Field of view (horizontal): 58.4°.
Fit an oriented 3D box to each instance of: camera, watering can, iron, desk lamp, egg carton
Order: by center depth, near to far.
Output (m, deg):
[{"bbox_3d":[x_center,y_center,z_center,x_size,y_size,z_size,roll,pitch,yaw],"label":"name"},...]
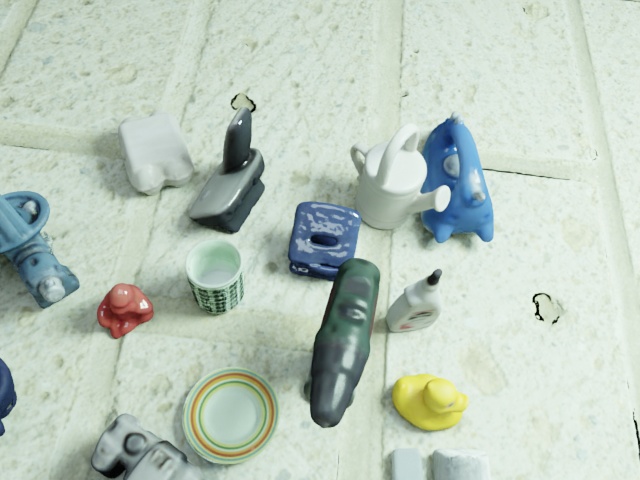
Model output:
[{"bbox_3d":[0.146,0.328,0.652,0.118,0.213,0.203,2,61,-4],"label":"desk lamp"},{"bbox_3d":[-0.229,0.305,0.695,0.143,0.101,0.137,32,63,12],"label":"camera"},{"bbox_3d":[0.123,-0.104,0.901,0.172,0.194,0.101,18,61,5],"label":"watering can"},{"bbox_3d":[0.228,-0.127,0.953,0.118,0.141,0.258,-2,61,-6],"label":"iron"},{"bbox_3d":[-0.278,-0.149,0.962,0.107,0.069,0.150,-18,64,-15],"label":"egg carton"}]

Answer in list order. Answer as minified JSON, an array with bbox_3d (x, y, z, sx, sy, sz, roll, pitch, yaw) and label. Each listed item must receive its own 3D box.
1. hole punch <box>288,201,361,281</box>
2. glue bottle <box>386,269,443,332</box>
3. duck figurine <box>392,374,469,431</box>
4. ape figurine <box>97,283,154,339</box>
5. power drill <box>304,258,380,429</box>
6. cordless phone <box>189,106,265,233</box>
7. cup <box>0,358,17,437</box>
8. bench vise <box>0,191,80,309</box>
[{"bbox_3d":[0.008,0.003,0.890,0.108,0.091,0.101,9,61,0],"label":"hole punch"},{"bbox_3d":[0.144,0.083,0.811,0.078,0.173,0.037,-12,62,-11],"label":"glue bottle"},{"bbox_3d":[0.155,0.215,0.788,0.104,0.086,0.077,18,61,5],"label":"duck figurine"},{"bbox_3d":[-0.279,0.091,0.815,0.078,0.092,0.076,6,61,-1],"label":"ape figurine"},{"bbox_3d":[0.026,0.148,0.744,0.075,0.208,0.230,13,61,3],"label":"power drill"},{"bbox_3d":[-0.146,-0.110,0.885,0.094,0.185,0.148,20,61,6],"label":"cordless phone"},{"bbox_3d":[-0.424,0.209,0.735,0.092,0.095,0.117,-36,70,-22],"label":"cup"},{"bbox_3d":[-0.412,-0.016,0.790,0.207,0.220,0.122,30,63,12],"label":"bench vise"}]
